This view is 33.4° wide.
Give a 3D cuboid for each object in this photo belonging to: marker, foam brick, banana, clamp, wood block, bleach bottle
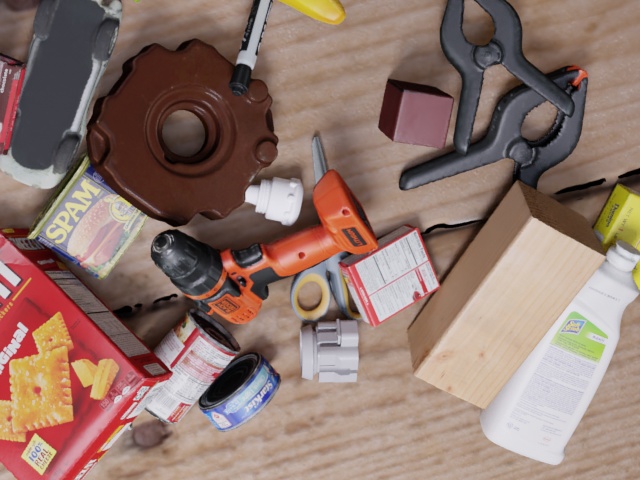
[{"bbox_3d":[-0.063,-0.187,0.992,0.020,0.020,0.121,19,67,-13],"label":"marker"},{"bbox_3d":[0.093,-0.123,1.038,0.053,0.078,0.051,8,104,-10],"label":"foam brick"},{"bbox_3d":[-0.072,-0.238,0.985,0.198,0.037,0.069,6,78,4],"label":"banana"},{"bbox_3d":[0.206,-0.082,1.086,0.164,0.036,0.210,39,103,-18],"label":"clamp"},{"bbox_3d":[0.183,0.057,1.078,0.090,0.091,0.206,27,113,-14],"label":"wood block"},{"bbox_3d":[0.266,0.114,1.117,0.102,0.068,0.251,21,114,-11],"label":"bleach bottle"},{"bbox_3d":[0.157,-0.169,1.036,0.120,0.039,0.171,-29,88,6],"label":"clamp"}]

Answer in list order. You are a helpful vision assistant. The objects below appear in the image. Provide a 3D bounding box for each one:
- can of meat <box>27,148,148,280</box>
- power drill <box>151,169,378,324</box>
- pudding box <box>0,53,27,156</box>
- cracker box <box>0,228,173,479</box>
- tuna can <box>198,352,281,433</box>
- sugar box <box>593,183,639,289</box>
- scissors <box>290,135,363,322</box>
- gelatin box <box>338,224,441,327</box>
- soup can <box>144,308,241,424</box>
[{"bbox_3d":[-0.221,-0.023,1.041,0.084,0.057,0.102,35,100,-18],"label":"can of meat"},{"bbox_3d":[-0.050,0.005,1.016,0.188,0.057,0.184,-26,153,10],"label":"power drill"},{"bbox_3d":[-0.327,-0.135,0.973,0.114,0.039,0.090,23,105,24],"label":"pudding box"},{"bbox_3d":[-0.274,0.118,1.023,0.214,0.072,0.164,43,98,12],"label":"cracker box"},{"bbox_3d":[-0.084,0.155,1.098,0.086,0.086,0.033,-37,107,5],"label":"tuna can"},{"bbox_3d":[0.374,0.017,1.134,0.176,0.048,0.093,21,105,-11],"label":"sugar box"},{"bbox_3d":[-0.007,0.001,1.096,0.096,0.016,0.201,-24,109,0],"label":"scissors"},{"bbox_3d":[0.073,0.036,1.101,0.089,0.030,0.073,-30,110,-16],"label":"gelatin box"},{"bbox_3d":[-0.139,0.129,1.090,0.068,0.068,0.102,38,97,-17],"label":"soup can"}]
